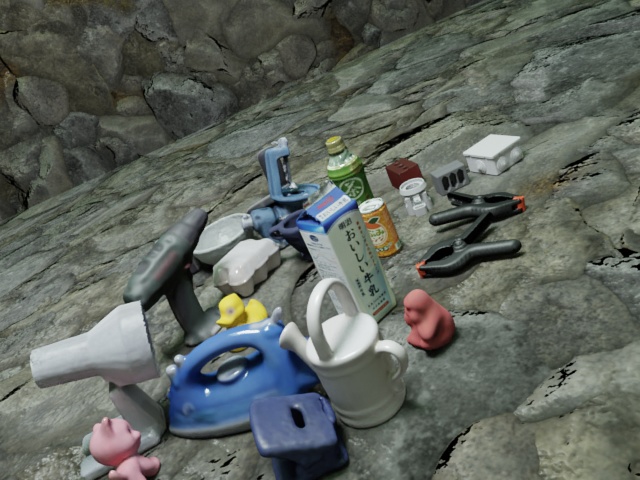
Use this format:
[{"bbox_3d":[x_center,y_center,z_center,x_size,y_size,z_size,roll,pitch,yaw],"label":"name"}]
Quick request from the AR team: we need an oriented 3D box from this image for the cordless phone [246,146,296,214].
[{"bbox_3d":[-0.132,-0.126,1.404,0.148,0.185,0.093,-34,26,-18],"label":"cordless phone"}]

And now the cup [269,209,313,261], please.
[{"bbox_3d":[-0.040,-0.002,1.186,0.117,0.095,0.091,-16,26,18],"label":"cup"}]

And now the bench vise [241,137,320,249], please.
[{"bbox_3d":[-0.086,-0.101,1.274,0.208,0.220,0.121,-39,29,-28],"label":"bench vise"}]

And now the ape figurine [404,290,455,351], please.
[{"bbox_3d":[0.146,0.108,0.806,0.076,0.092,0.078,-17,26,15],"label":"ape figurine"}]

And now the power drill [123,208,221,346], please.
[{"bbox_3d":[-0.251,0.081,1.078,0.075,0.209,0.230,-3,33,39],"label":"power drill"}]

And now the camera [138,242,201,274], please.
[{"bbox_3d":[-0.373,0.038,1.401,0.137,0.101,0.143,-27,25,-5],"label":"camera"}]

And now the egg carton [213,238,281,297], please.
[{"bbox_3d":[-0.154,0.055,1.207,0.107,0.069,0.150,-3,33,39],"label":"egg carton"}]

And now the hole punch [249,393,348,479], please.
[{"bbox_3d":[-0.028,0.236,0.713,0.101,0.091,0.108,-27,25,-4],"label":"hole punch"}]

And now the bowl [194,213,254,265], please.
[{"bbox_3d":[-0.222,0.010,1.351,0.167,0.075,0.167,-20,25,10],"label":"bowl"}]

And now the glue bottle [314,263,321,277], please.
[{"bbox_3d":[0.010,0.004,1.037,0.077,0.173,0.037,-6,31,34],"label":"glue bottle"}]

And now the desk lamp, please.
[{"bbox_3d":[-0.313,0.218,0.859,0.203,0.214,0.117,-29,25,-10],"label":"desk lamp"}]

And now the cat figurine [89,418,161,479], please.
[{"bbox_3d":[-0.273,0.298,0.781,0.067,0.118,0.127,-29,25,-9],"label":"cat figurine"}]

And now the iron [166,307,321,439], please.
[{"bbox_3d":[-0.133,0.193,0.833,0.258,0.142,0.118,-22,25,6],"label":"iron"}]

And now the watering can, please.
[{"bbox_3d":[0.026,0.138,0.734,0.172,0.194,0.101,-16,26,17],"label":"watering can"}]

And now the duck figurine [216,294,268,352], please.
[{"bbox_3d":[-0.145,0.135,1.023,0.077,0.086,0.105,-4,32,37],"label":"duck figurine"}]
